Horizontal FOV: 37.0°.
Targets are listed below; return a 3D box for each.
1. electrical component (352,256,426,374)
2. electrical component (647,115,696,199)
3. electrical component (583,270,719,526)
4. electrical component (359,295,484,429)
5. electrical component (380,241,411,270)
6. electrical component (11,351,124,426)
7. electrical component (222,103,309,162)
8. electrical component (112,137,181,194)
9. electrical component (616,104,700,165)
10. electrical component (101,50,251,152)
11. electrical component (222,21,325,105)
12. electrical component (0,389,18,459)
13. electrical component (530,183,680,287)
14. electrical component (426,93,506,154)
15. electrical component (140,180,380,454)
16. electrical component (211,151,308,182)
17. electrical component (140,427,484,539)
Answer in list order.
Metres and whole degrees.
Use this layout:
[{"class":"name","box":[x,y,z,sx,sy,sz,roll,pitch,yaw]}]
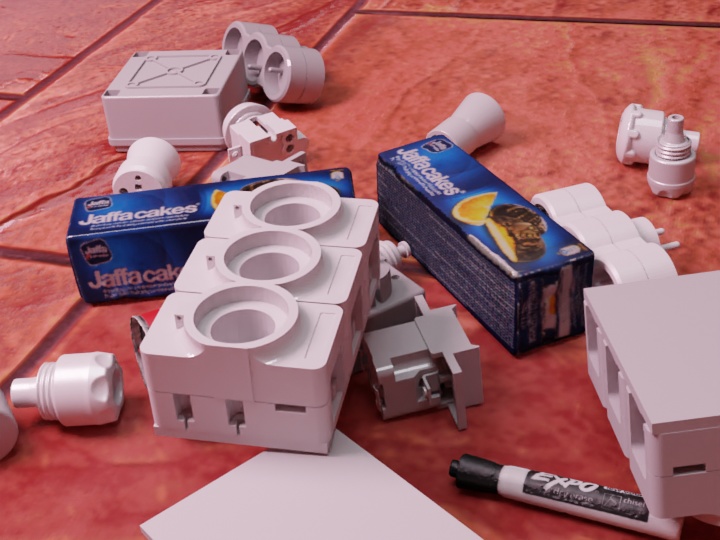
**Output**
[{"class":"electrical component","box":[0.001,0.014,0.670,0.066,0.076,0.047,-23,37,-25]},{"class":"electrical component","box":[0.235,-0.087,0.806,0.035,0.061,0.035,-4,33,3]},{"class":"electrical component","box":[0.177,0.062,0.562,0.089,0.061,0.150,-8,23,2]},{"class":"electrical component","box":[0.035,0.056,0.634,0.064,0.042,0.081,-14,33,-7]},{"class":"electrical component","box":[0.000,0.000,0.726,0.078,0.040,0.040,-25,37,-27]},{"class":"electrical component","box":[-0.174,0.071,0.639,0.062,0.043,0.043,-4,33,3]},{"class":"electrical component","box":[-0.085,-0.110,0.906,0.066,0.048,0.055,-22,44,-24]},{"class":"electrical component","box":[-0.171,-0.075,0.862,0.045,0.045,0.055,-2,33,6]},{"class":"electrical component","box":[0.236,-0.104,0.851,0.062,0.048,0.048,10,35,10]},{"class":"electrical component","box":[-0.164,-0.155,0.975,0.109,0.056,0.108,0,33,8]},{"class":"electrical component","box":[-0.070,-0.199,1.034,0.074,0.052,0.138,-2,26,-35]},{"class":"electrical component","box":[-0.229,0.082,0.633,0.040,0.040,0.078,-20,36,-22]},{"class":"electrical component","box":[0.174,-0.014,0.711,0.074,0.052,0.138,-14,34,-12]},{"class":"electrical component","box":[0.085,-0.113,0.889,0.044,0.044,0.065,21,46,35]},{"class":"electrical component","box":[-0.046,0.017,0.565,0.089,0.061,0.150,4,35,10]},{"class":"electrical component","box":[-0.077,-0.059,0.828,0.064,0.042,0.081,17,38,37]},{"class":"electrical component","box":[0.002,0.155,0.468,0.105,0.060,0.186,-28,39,-30]}]
